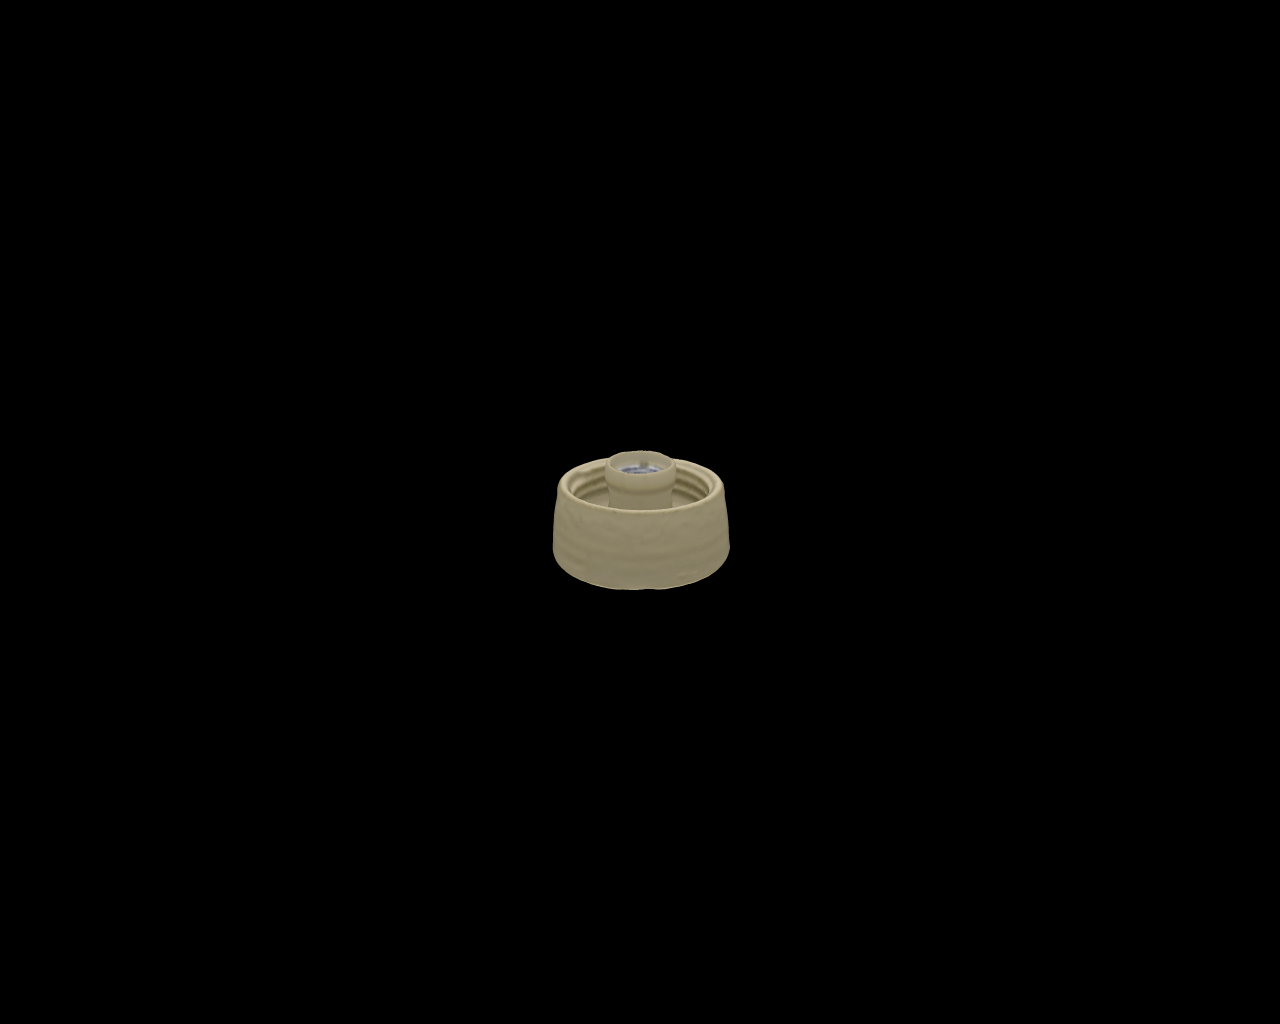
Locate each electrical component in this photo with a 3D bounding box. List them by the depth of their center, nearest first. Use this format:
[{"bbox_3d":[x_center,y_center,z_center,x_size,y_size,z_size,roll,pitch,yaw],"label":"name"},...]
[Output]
[{"bbox_3d":[0.001,-0.003,0.650,0.108,0.060,0.108,0,22,0],"label":"electrical component"}]
